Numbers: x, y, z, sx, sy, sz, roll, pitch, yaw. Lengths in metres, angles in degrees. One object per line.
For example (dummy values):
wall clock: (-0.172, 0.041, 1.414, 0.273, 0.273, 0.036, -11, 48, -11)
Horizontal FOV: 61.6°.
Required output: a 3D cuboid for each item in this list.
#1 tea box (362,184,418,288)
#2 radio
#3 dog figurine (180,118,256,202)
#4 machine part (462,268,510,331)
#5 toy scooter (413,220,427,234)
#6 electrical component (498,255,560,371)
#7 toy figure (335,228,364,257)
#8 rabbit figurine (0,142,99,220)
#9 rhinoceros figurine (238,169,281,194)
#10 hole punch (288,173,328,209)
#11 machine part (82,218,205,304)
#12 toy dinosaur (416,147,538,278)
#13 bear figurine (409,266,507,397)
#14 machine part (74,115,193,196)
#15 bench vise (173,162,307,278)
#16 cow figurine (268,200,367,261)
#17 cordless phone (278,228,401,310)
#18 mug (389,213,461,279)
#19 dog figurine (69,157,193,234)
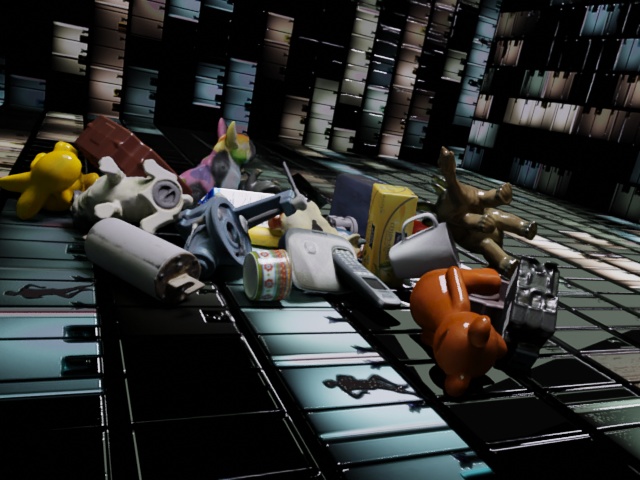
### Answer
tea box: (0.122, -0.009, 0.971, 0.068, 0.169, 0.098, 7, 14, -4)
radio: (0.120, -0.076, 1.290, 0.073, 0.131, 0.230, -3, 20, -36)
dog figurine: (-0.239, -0.159, 1.183, 0.191, 0.219, 0.109, 3, 13, -31)
machine part: (0.262, 0.099, 0.895, 0.179, 0.056, 0.179, 9, 15, -3)
toy scooter: (0.243, -0.024, 1.301, 0.135, 0.075, 0.184, -1, 22, -37)
electrical component: (0.282, 0.106, 0.735, 0.058, 0.134, 0.114, 12, -28, 16)
toy figure: (0.075, 0.017, 1.066, 0.155, 0.057, 0.064, 17, 20, 9)
rabbit figurine: (-0.483, -0.114, 0.964, 0.162, 0.121, 0.173, -31, 10, -29)
rhinoceros figurine: (-0.151, -0.103, 1.243, 0.191, 0.112, 0.073, 22, -12, 43)
hole punch: (-0.052, -0.098, 1.379, 0.116, 0.092, 0.142, 42, 15, 0)
machine part: (-0.253, 0.026, 0.760, 0.244, 0.079, 0.079, 19, 17, 32)
toy dinosaur: (0.286, -0.025, 0.986, 0.199, 0.105, 0.470, 33, -9, 43)
bear figurine: (0.192, 0.110, 0.688, 0.132, 0.120, 0.196, 11, 16, -14)
machine part: (-0.361, -0.134, 1.046, 0.201, 0.087, 0.201, 30, -13, 37)
bench vise: (-0.131, -0.032, 0.894, 0.241, 0.128, 0.224, -21, 18, 13)
cow figurine: (-0.002, -0.003, 0.996, 0.127, 0.085, 0.195, -9, 43, -30)
cordless phone: (0.025, 0.058, 0.820, 0.146, 0.088, 0.184, 10, 19, -39)
mug: (0.166, 0.015, 0.888, 0.107, 0.109, 0.081, -21, 20, 18)
dog figurine: (-0.330, -0.060, 0.927, 0.172, 0.121, 0.191, 19, -18, -28)
